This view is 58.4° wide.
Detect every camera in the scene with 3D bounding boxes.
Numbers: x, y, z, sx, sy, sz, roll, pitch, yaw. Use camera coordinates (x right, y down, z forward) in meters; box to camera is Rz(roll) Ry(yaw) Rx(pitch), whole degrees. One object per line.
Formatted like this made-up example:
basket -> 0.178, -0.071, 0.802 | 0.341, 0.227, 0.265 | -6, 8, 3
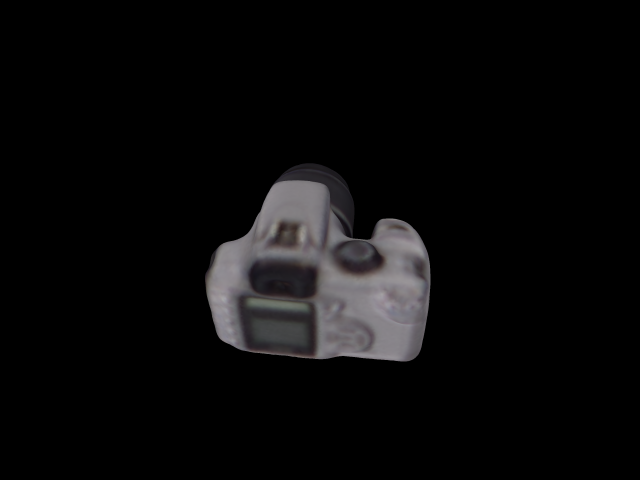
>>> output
camera -> 0.004, 0.001, 0.400 | 0.143, 0.101, 0.137 | 4, 43, 4
